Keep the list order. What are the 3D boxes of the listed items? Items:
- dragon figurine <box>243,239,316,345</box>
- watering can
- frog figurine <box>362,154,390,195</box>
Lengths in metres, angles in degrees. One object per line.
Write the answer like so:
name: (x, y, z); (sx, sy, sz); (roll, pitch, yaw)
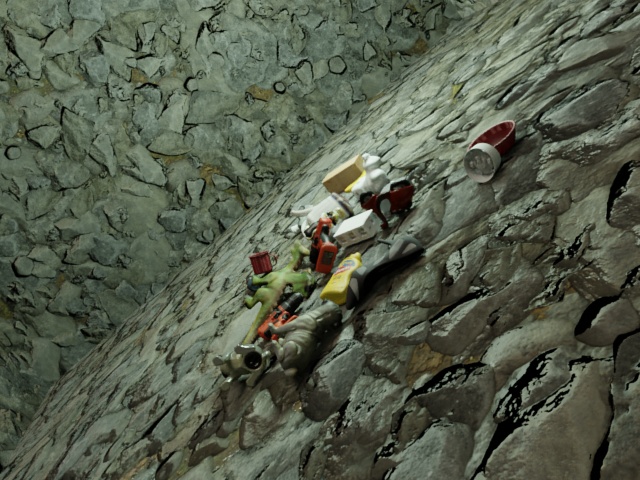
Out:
dragon figurine: (-0.124, 0.174, 1.737); (0.240, 0.120, 0.420); (-22, 40, 34)
watering can: (0.006, -0.104, 2.066); (0.224, 0.102, 0.353); (-42, 35, 0)
frog figurine: (0.204, -0.249, 1.961); (0.122, 0.158, 0.139); (-42, 16, 5)
